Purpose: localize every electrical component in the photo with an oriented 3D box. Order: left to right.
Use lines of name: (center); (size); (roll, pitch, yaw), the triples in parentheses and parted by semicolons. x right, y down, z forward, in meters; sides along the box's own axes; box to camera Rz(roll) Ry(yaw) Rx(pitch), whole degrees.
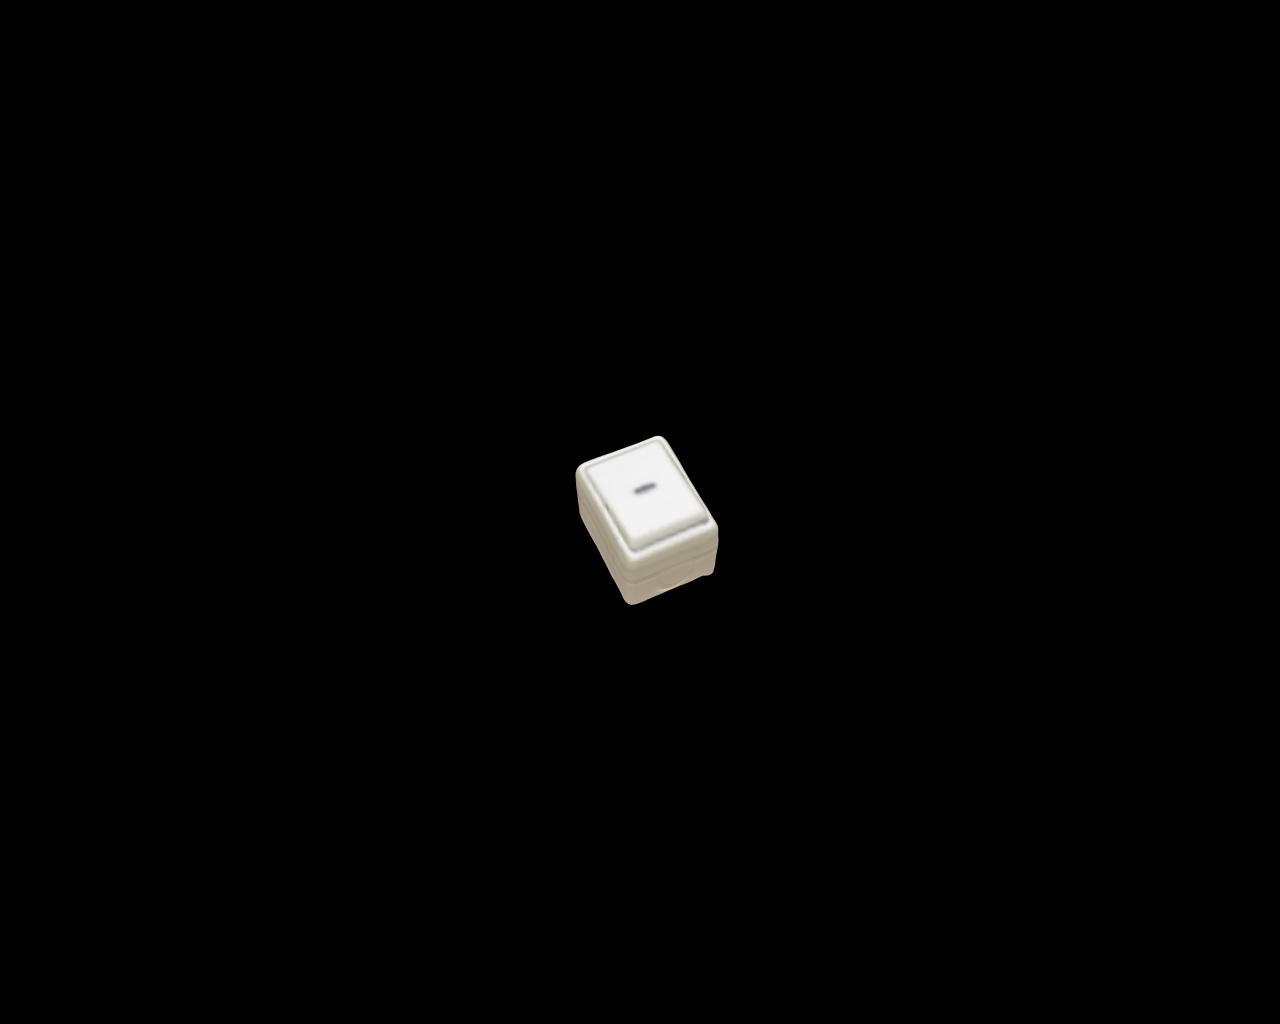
electrical component: (0.001, -0.003, 0.650); (0.062, 0.096, 0.061); (-21, -32, -14)
